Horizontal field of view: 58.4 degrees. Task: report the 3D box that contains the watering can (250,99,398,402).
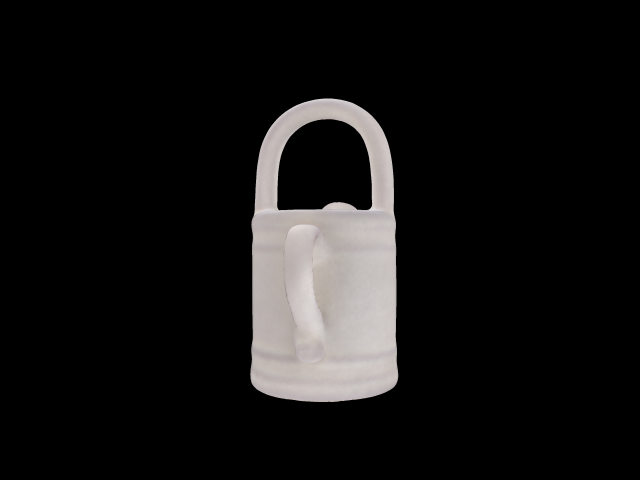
[{"bbox_3d":[0.001,0.001,0.400,0.101,0.194,0.172,0,0,-12],"label":"watering can"}]
